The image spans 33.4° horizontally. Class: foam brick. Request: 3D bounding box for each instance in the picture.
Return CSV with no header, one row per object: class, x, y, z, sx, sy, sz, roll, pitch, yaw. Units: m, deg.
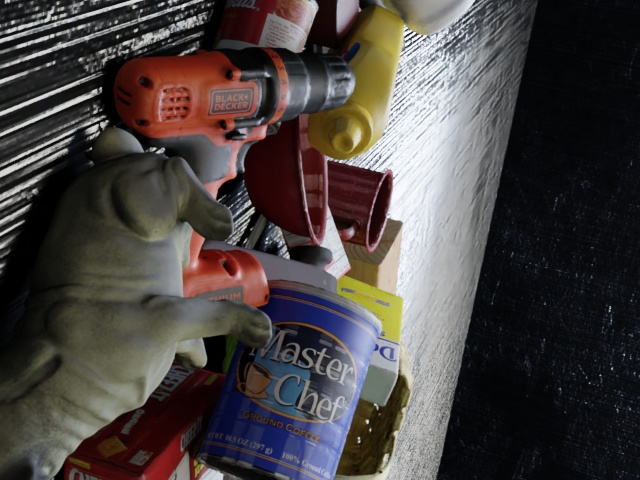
foam brick,-0.013,-0.195,0.860,0.051,0.078,0.053,90,22,-46

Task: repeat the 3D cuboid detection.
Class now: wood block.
wood block,0.037,0.074,1.280,0.090,0.091,0.206,-58,158,-48

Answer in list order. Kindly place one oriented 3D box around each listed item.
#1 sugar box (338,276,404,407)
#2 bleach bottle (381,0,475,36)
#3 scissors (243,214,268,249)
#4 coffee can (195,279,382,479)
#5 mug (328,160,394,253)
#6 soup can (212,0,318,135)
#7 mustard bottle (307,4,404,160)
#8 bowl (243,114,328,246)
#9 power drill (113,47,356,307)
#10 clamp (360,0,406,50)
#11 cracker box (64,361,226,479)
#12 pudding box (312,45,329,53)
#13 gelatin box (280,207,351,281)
sugar box,0.035,0.096,1.090,0.176,0.093,0.048,-76,-174,-70
bleach bottle,0.041,-0.284,0.856,0.068,0.103,0.250,-38,135,-1
scissors,-0.040,-0.034,1.034,0.096,0.016,0.201,73,34,-63
coffee can,-0.022,0.114,0.801,0.103,0.103,0.140,69,38,-66
mug,0.023,-0.034,1.139,0.117,0.081,0.093,-57,157,-51
soup can,-0.048,-0.138,0.802,0.068,0.068,0.102,41,65,-74
mustard bottle,0.027,-0.117,0.855,0.096,0.058,0.191,-55,-168,29
bowl,-0.031,-0.074,0.903,0.162,0.055,0.162,-3,90,-81
power drill,-0.062,-0.042,0.739,0.184,0.057,0.188,-9,119,-36
clamp,0.038,-0.261,0.983,0.171,0.039,0.120,39,46,-53
cracker box,-0.136,0.223,0.819,0.164,0.072,0.214,-44,145,-65
pudding box,0.025,-0.216,1.054,0.090,0.039,0.113,86,23,-49
gelatin box,-0.007,0.001,1.027,0.089,0.030,0.073,71,21,-8
